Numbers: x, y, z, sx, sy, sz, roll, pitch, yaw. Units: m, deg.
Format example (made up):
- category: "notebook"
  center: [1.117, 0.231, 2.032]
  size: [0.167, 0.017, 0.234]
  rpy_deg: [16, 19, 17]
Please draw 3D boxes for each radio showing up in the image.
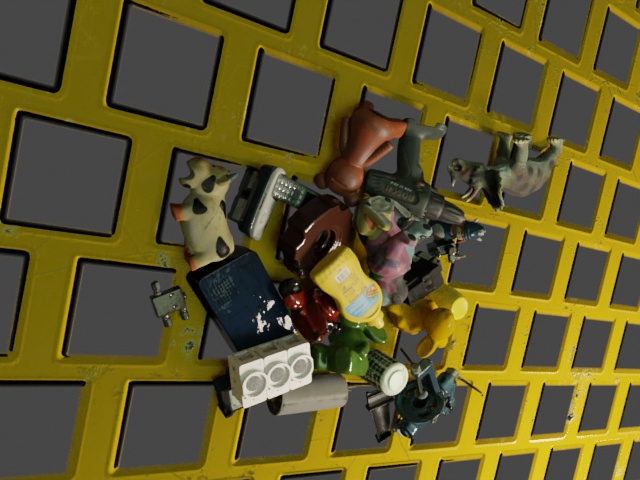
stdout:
- category: "radio"
  center: [-0.148, 0.130, 1.061]
  size: [0.131, 0.073, 0.229]
  rpy_deg: [-36, 117, -21]

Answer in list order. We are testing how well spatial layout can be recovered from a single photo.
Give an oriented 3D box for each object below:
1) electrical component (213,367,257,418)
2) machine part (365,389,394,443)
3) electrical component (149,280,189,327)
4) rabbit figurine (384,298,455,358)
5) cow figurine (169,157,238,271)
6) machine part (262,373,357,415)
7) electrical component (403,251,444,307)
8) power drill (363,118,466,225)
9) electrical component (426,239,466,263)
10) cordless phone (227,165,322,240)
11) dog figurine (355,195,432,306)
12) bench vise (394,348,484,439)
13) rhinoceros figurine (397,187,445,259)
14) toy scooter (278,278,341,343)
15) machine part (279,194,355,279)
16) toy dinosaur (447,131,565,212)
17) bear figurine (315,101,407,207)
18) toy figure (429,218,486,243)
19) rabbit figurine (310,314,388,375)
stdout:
- category: "electrical component"
  center: [-0.174, 0.290, 1.076]
  size: [0.075, 0.048, 0.119]
  rpy_deg: [-22, 121, -24]
- category: "machine part"
  center: [0.149, 0.423, 1.313]
  size: [0.084, 0.039, 0.138]
  rpy_deg: [-14, 105, -33]
- category: "electrical component"
  center: [-0.282, 0.114, 1.006]
  size: [0.063, 0.021, 0.093]
  rpy_deg: [-22, 109, -26]
- category: "rabbit figurine"
  center: [0.241, 0.190, 1.244]
  size: [0.122, 0.173, 0.162]
  rpy_deg: [-19, 105, -31]
- category: "cow figurine"
  center: [-0.206, -0.055, 0.983]
  size: [0.127, 0.086, 0.194]
  rpy_deg: [-17, 105, -21]
- category: "machine part"
  center: [-0.027, 0.333, 1.168]
  size: [0.243, 0.079, 0.079]
  rpy_deg: [2, 99, -31]
- category: "electrical component"
  center: [0.216, 0.082, 1.238]
  size: [0.134, 0.115, 0.058]
  rpy_deg: [-33, 123, -18]
- category: "power drill"
  center: [0.221, -0.152, 1.175]
  size: [0.232, 0.086, 0.207]
  rpy_deg: [13, 85, 5]
- category: "electrical component"
  center: [0.302, 0.026, 1.295]
  size: [0.078, 0.102, 0.045]
  rpy_deg: [-17, 102, -3]
- category: "cordless phone"
  center: [-0.075, -0.057, 1.064]
  size: [0.184, 0.089, 0.146]
  rpy_deg: [23, 87, -39]
- category: "dog figurine"
  center: [0.125, 0.037, 1.144]
  size: [0.108, 0.192, 0.219]
  rpy_deg: [-33, 156, -54]
- category: "bench vise"
  center: [0.266, 0.362, 1.307]
  size: [0.224, 0.129, 0.240]
  rpy_deg: [-33, 130, -17]
- category: "rhinoceros figurine"
  center: [0.216, -0.042, 1.247]
  size: [0.112, 0.073, 0.190]
  rpy_deg: [41, 76, -41]
- category: "toy scooter"
  center: [-0.007, 0.151, 1.090]
  size: [0.075, 0.135, 0.183]
  rpy_deg: [-39, 150, 19]
- category: "machine part"
  center: [-0.002, -0.003, 1.092]
  size: [0.179, 0.056, 0.179]
  rpy_deg: [-30, 138, -32]
- category: "toy dinosaur"
  center: [0.512, -0.174, 1.372]
  size: [0.405, 0.131, 0.192]
  rpy_deg: [-4, 114, -34]
- category: "bear figurine"
  center: [0.082, -0.178, 1.125]
  size: [0.195, 0.120, 0.132]
  rpy_deg: [-65, 170, 25]
- category: "toy figure"
  center: [0.315, -0.024, 1.254]
  size: [0.064, 0.155, 0.058]
  rpy_deg: [45, 73, -31]
- category: "rabbit figurine"
  center: [0.075, 0.210, 1.186]
  size: [0.159, 0.121, 0.170]
  rpy_deg: [15, 77, -35]
